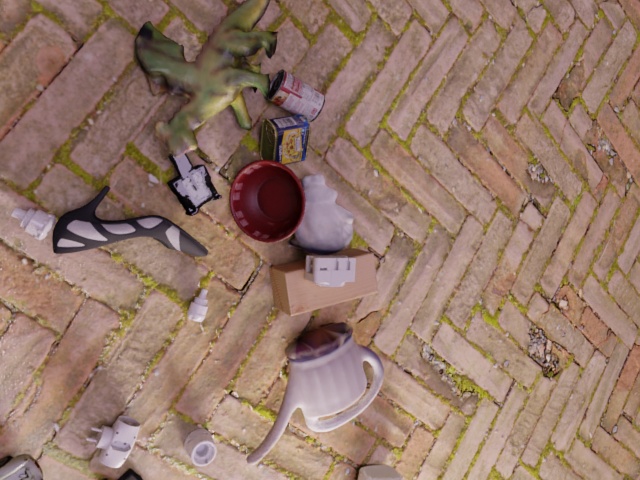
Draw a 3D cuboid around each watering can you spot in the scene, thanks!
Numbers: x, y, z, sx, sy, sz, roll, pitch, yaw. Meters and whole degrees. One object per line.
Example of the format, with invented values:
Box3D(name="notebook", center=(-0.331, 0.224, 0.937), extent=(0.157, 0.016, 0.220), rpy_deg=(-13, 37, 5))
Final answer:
Box3D(name="watering can", center=(-0.016, 0.309, 1.080), extent=(0.350, 0.104, 0.222), rpy_deg=(-21, 102, -24))

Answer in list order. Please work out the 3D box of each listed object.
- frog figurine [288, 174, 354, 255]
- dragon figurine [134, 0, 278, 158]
Box3D(name="frog figurine", center=(0.003, -0.053, 1.060), extent=(0.137, 0.124, 0.158), rpy_deg=(6, 102, 4))
Box3D(name="dragon figurine", center=(-0.213, -0.342, 0.947), extent=(0.242, 0.121, 0.413), rpy_deg=(7, 81, -19))
